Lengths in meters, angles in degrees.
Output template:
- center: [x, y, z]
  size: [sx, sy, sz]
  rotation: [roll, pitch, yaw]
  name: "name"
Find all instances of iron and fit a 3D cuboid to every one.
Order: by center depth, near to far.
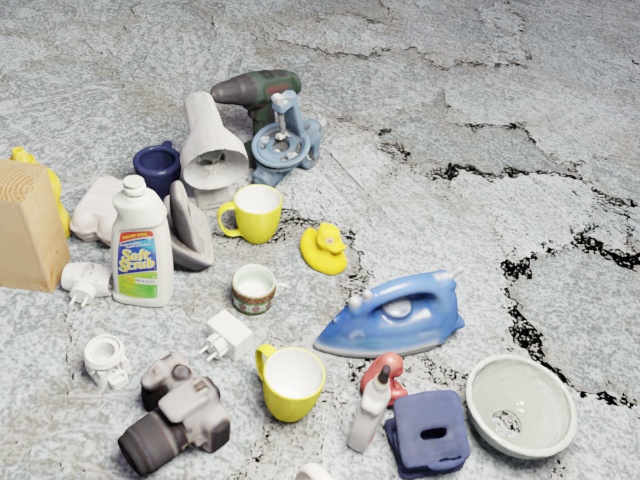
- center: [0.118, 0.110, 0.938]
  size: [0.259, 0.141, 0.118]
  rotation: [-10, 48, -19]
  name: "iron"

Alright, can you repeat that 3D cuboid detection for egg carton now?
- center: [-0.387, -0.056, 1.065]
  size: [0.107, 0.069, 0.150]
  rotation: [11, 45, 1]
  name: "egg carton"

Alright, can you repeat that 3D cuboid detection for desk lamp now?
- center: [-0.216, -0.158, 1.092]
  size: [0.118, 0.213, 0.202]
  rotation: [-10, 48, -19]
  name: "desk lamp"

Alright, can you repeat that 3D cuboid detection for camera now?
- center: [-0.211, 0.240, 0.783]
  size: [0.137, 0.101, 0.142]
  rotation: [-31, 58, -33]
  name: "camera"

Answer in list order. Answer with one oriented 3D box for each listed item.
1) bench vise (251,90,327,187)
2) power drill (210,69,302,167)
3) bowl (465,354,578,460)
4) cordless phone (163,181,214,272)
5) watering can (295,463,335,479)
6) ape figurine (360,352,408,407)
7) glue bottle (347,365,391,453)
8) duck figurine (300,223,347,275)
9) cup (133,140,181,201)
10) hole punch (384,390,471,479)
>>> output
- center: [-0.066, -0.231, 1.186]
  size: [0.121, 0.220, 0.207]
  rotation: [19, 46, 9]
  name: "bench vise"
- center: [-0.136, -0.264, 1.214]
  size: [0.075, 0.208, 0.230]
  rotation: [36, 51, 24]
  name: "power drill"
- center: [0.293, 0.261, 0.866]
  size: [0.167, 0.075, 0.167]
  rotation: [5, 45, -5]
  name: "bowl"
- center: [-0.236, -0.047, 1.001]
  size: [0.094, 0.185, 0.147]
  rotation: [-7, 47, -16]
  name: "cordless phone"
- center: [-0.009, 0.332, 0.661]
  size: [0.100, 0.194, 0.173]
  rotation: [34, 50, 22]
  name: "watering can"
- center: [0.103, 0.207, 0.875]
  size: [0.076, 0.092, 0.077]
  rotation: [2, 46, -8]
  name: "ape figurine"
- center: [0.075, 0.225, 0.795]
  size: [0.037, 0.173, 0.078]
  rotation: [22, 46, 13]
  name: "glue bottle"
- center: [0.010, 0.004, 1.063]
  size: [0.078, 0.086, 0.104]
  rotation: [-29, 57, -32]
  name: "duck figurine"
- center: [-0.315, -0.134, 1.135]
  size: [0.091, 0.095, 0.118]
  rotation: [9, 45, -1]
  name: "cup"
- center: [0.158, 0.277, 0.817]
  size: [0.109, 0.091, 0.101]
  rotation: [-4, 47, -14]
  name: "hole punch"
